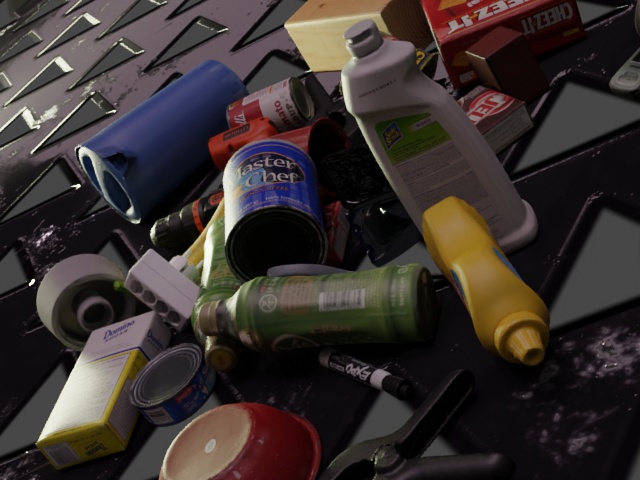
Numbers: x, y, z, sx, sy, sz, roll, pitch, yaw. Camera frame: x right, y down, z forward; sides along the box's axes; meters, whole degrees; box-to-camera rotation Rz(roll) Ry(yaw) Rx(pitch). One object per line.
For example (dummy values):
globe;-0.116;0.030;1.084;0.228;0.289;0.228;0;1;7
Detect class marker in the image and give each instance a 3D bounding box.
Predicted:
marker;0.040;0.117;0.936;0.020;0.020;0.121;-44;30;-20

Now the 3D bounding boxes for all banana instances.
banana;-0.144;0.014;1.234;0.197;0.069;0.037;-42;51;-14

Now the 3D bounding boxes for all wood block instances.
wood block;0.060;-0.300;1.492;0.207;0.090;0.090;8;50;51

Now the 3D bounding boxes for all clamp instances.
clamp;0.065;0.175;0.801;0.171;0.039;0.120;-37;23;1
clamp;0.021;-0.159;1.359;0.165;0.036;0.209;1;45;34

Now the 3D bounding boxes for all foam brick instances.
foam brick;0.207;-0.189;1.180;0.051;0.078;0.053;-37;28;-4

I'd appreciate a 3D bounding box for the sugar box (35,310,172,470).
sugar box;-0.223;0.155;1.121;0.093;0.048;0.176;-19;27;24

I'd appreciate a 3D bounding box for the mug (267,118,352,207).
mug;-0.018;-0.076;1.231;0.082;0.093;0.117;-10;78;36

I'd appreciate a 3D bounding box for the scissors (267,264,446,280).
scissors;0.050;0.045;1.025;0.202;0.096;0.016;2;67;5

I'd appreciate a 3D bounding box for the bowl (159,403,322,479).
bowl;-0.081;0.192;0.907;0.162;0.055;0.162;-25;30;15

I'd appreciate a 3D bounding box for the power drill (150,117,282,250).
power drill;-0.119;-0.070;1.353;0.185;0.057;0.187;-17;35;20

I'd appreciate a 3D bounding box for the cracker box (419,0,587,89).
cracker box;0.215;-0.283;1.312;0.164;0.072;0.213;-22;29;9

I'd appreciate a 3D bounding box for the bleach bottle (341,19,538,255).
bleach bottle;0.099;-0.088;0.949;0.103;0.250;0.068;-26;29;14

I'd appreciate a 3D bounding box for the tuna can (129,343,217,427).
tuna can;-0.146;0.145;1.067;0.086;0.033;0.086;-25;29;15

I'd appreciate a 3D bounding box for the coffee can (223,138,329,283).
coffee can;-0.048;-0.027;1.099;0.103;0.102;0.140;-27;31;12

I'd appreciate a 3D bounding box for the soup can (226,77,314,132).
soup can;-0.066;-0.172;1.445;0.102;0.068;0.068;-21;31;21

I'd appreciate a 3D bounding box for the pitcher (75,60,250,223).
pitcher;-0.214;-0.142;1.505;0.242;0.145;0.149;-42;42;-23

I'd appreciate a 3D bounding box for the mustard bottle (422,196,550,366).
mustard bottle;0.141;0.043;0.867;0.058;0.096;0.192;-30;29;5

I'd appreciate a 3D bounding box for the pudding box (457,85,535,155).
pudding box;0.161;-0.115;1.153;0.113;0.039;0.090;-39;29;-8

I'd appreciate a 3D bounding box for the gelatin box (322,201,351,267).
gelatin box;-0.008;0.002;1.153;0.073;0.030;0.089;-20;31;24

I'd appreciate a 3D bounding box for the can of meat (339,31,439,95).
can of meat;0.084;-0.202;1.308;0.084;0.057;0.102;28;58;17
